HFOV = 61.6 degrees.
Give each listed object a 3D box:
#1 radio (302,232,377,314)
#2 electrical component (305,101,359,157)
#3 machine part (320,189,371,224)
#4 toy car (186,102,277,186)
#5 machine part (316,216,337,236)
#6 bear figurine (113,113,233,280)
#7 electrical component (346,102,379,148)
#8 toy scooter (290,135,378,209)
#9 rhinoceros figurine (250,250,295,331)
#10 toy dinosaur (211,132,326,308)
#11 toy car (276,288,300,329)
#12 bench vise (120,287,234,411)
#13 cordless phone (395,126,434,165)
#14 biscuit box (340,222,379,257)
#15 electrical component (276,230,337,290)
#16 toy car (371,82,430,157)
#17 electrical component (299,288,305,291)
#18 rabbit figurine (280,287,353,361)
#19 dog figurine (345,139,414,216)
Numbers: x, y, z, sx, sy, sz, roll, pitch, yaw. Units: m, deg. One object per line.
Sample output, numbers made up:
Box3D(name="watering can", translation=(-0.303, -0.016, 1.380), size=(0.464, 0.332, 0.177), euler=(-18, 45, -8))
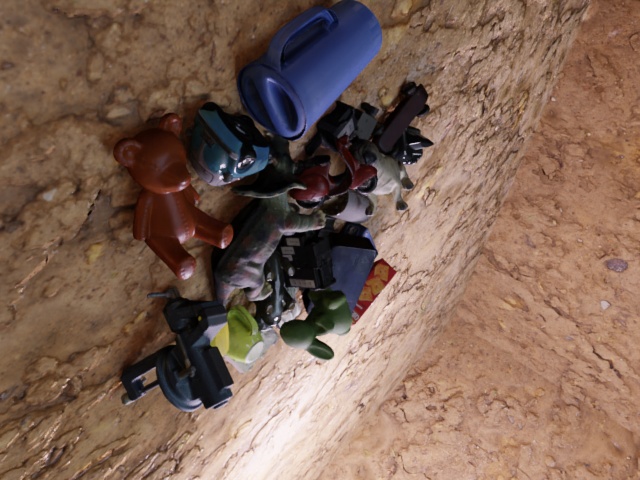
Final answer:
Box3D(name="radio", translation=(0.045, 0.097, 1.386), size=(0.131, 0.073, 0.229), euler=(11, 114, -20))
Box3D(name="electrical component", translation=(0.023, -0.213, 1.082), size=(0.119, 0.048, 0.074), euler=(-51, 155, -19))
Box3D(name="machine part", translation=(0.065, -0.084, 1.275), size=(0.079, 0.079, 0.243), euler=(-62, 155, 8))
Box3D(name="toy car", translation=(-0.144, -0.134, 0.814), size=(0.103, 0.109, 0.161), euler=(-41, 173, 18))
Box3D(name="machine part", translation=(-0.003, -0.004, 1.291), size=(0.138, 0.039, 0.084), euler=(-63, 162, 8))
Box3D(name="bear figurine", translation=(-0.200, -0.062, 0.745), size=(0.120, 0.132, 0.195), euler=(-43, 158, -38))
Box3D(name="electrical component", translation=(0.086, -0.247, 1.165), size=(0.078, 0.045, 0.102), euler=(3, 116, -48))
Box3D(name="toy scooter", translation=(0.020, -0.139, 1.066), size=(0.184, 0.075, 0.135), euler=(-13, 131, 4))
Box3D(name="rhinoceros figurine", translation=(-0.112, 0.113, 1.149), size=(0.073, 0.112, 0.190), euler=(-14, 120, -36))
Box3D(name="toy dinosaur", translation=(-0.129, 0.003, 0.979), size=(0.192, 0.131, 0.404), euler=(16, 109, -52))
Box3D(name="toy car", translation=(-0.086, 0.151, 1.292), size=(0.073, 0.056, 0.201), euler=(-45, 152, -28))
Box3D(name="bench vise", translation=(-0.261, 0.206, 0.927), size=(0.241, 0.223, 0.129), euler=(-30, 180, 17))
Box3D(name="cordless phone", translation=(0.199, -0.208, 1.406), size=(0.184, 0.089, 0.146), euler=(-56, 159, 23))
Box3D(name="biscuit box", translation=(0.109, 0.014, 1.492), size=(0.059, 0.063, 0.202), euler=(-55, 156, -9))
Box3D(name="electrical component", translation=(-0.032, 0.038, 1.164), size=(0.058, 0.115, 0.134), euler=(-30, 115, -49))
Box3D(name="toy car", translation=(0.189, -0.288, 1.284), size=(0.089, 0.053, 0.202), euler=(45, 74, -32))
Box3D(name="electrical component", translation=(-0.048, 0.072, 1.268), size=(0.021, 0.063, 0.093), euler=(-11, 126, -11))
Box3D(name="rabbit figurine", translation=(-0.017, 0.207, 1.289), size=(0.170, 0.121, 0.158), euler=(-26, 115, -21))
Box3D(name="dog figurine", translation=(0.127, -0.171, 1.193), size=(0.172, 0.121, 0.190), euler=(-89, 158, -47))
